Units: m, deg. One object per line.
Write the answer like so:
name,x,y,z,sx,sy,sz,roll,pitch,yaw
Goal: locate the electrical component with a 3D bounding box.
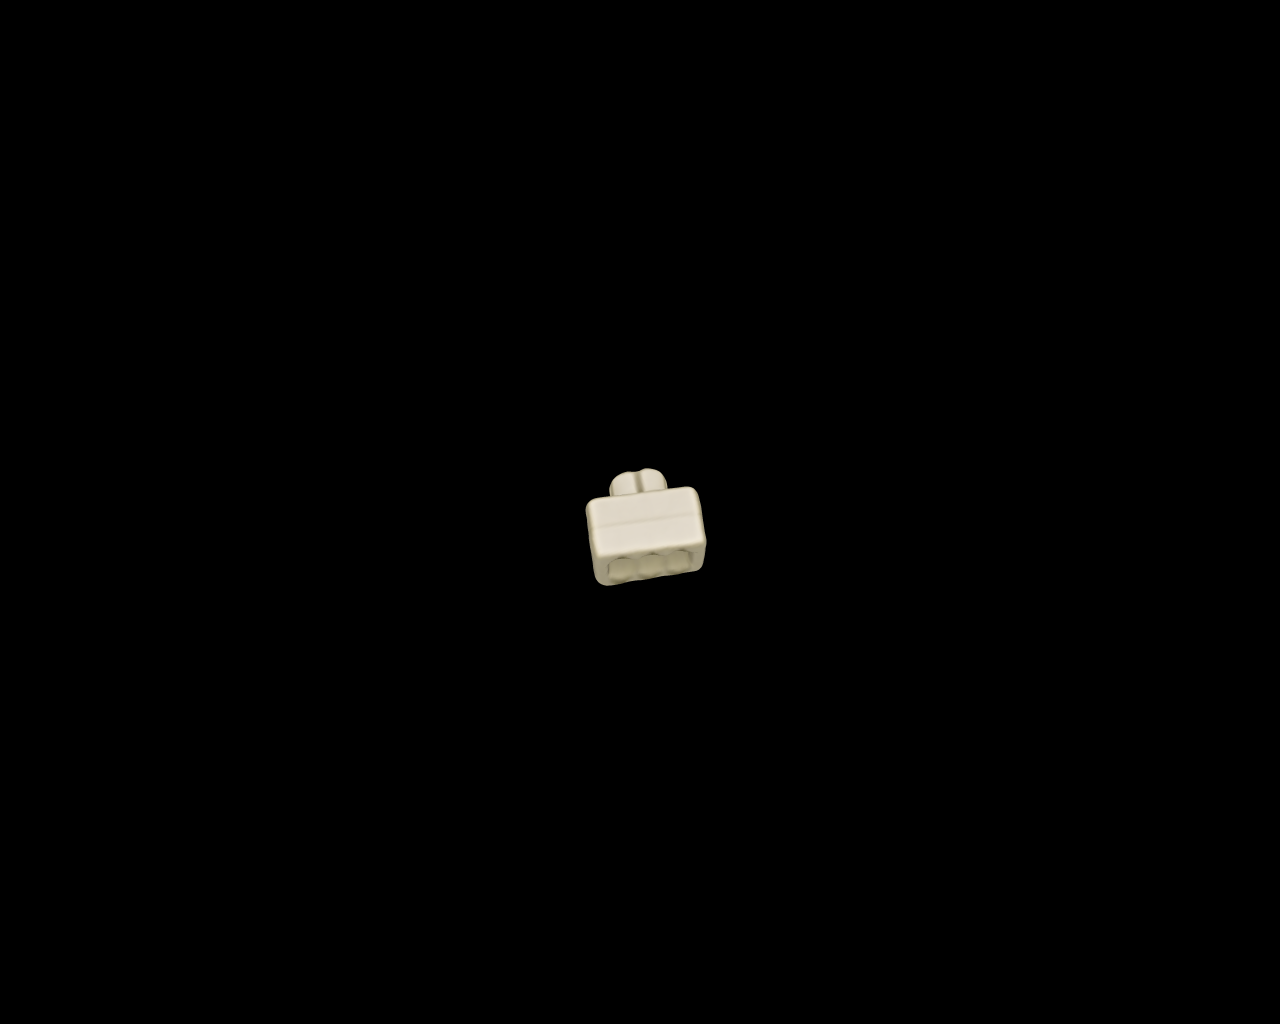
electrical component,0.001,-0.003,0.650,0.066,0.077,0.047,-8,-23,-3
